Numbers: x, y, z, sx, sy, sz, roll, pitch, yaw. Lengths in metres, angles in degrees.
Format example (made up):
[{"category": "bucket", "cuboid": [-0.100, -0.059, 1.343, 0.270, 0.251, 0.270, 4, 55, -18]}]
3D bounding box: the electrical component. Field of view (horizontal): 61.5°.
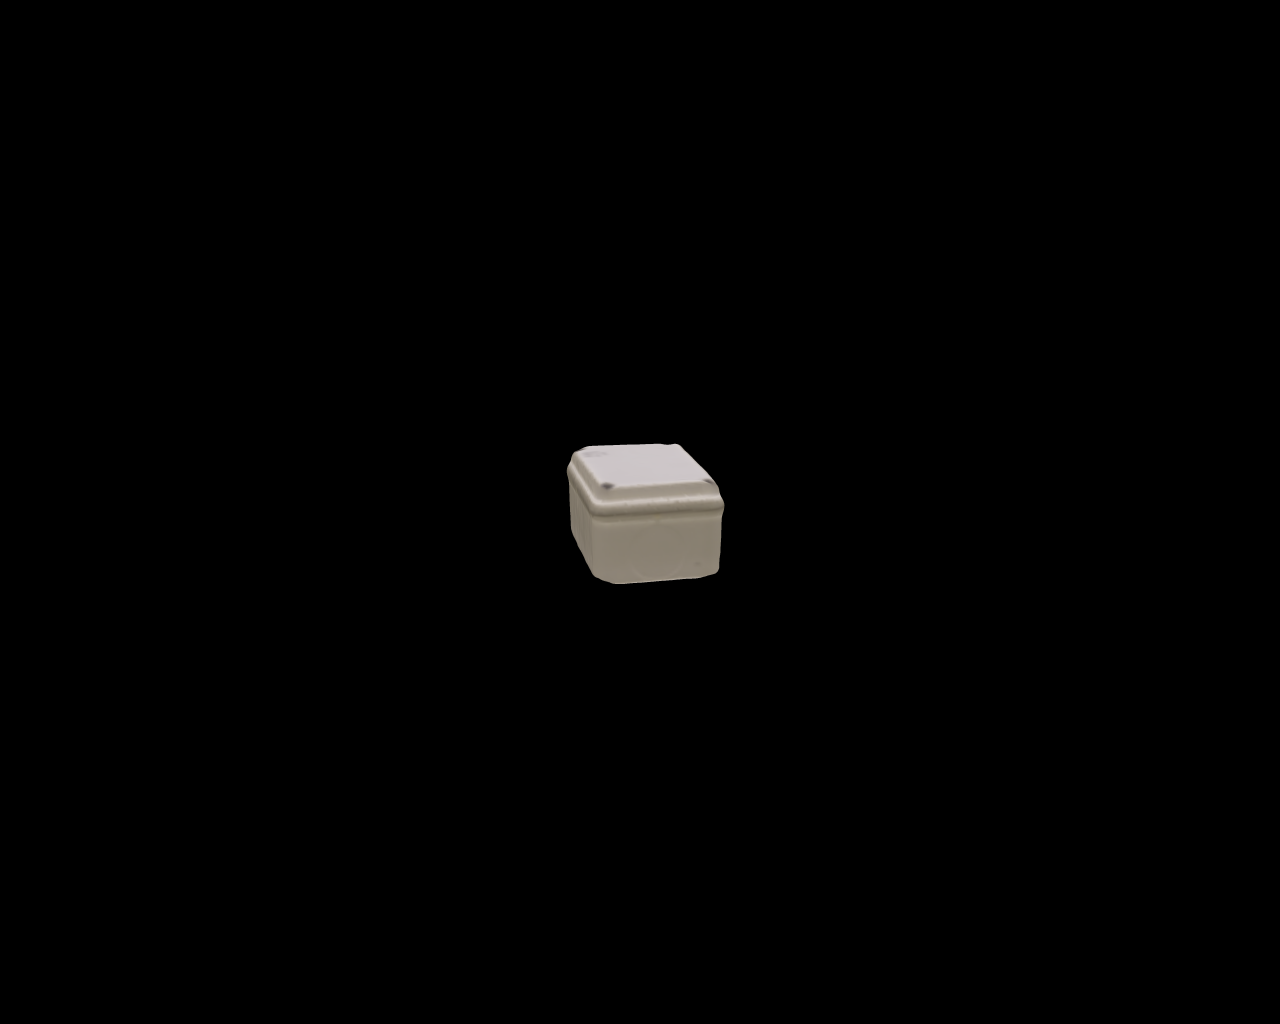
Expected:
[{"category": "electrical component", "cuboid": [0.001, -0.003, 0.650, 0.078, 0.057, 0.113, -3, 16, -11]}]
